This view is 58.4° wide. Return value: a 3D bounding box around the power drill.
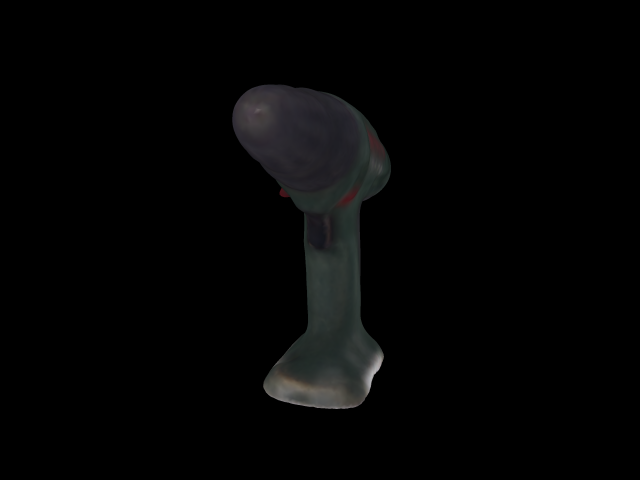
[{"bbox_3d":[0.004,0.001,0.400,0.075,0.208,0.230,4,14,15],"label":"power drill"}]
